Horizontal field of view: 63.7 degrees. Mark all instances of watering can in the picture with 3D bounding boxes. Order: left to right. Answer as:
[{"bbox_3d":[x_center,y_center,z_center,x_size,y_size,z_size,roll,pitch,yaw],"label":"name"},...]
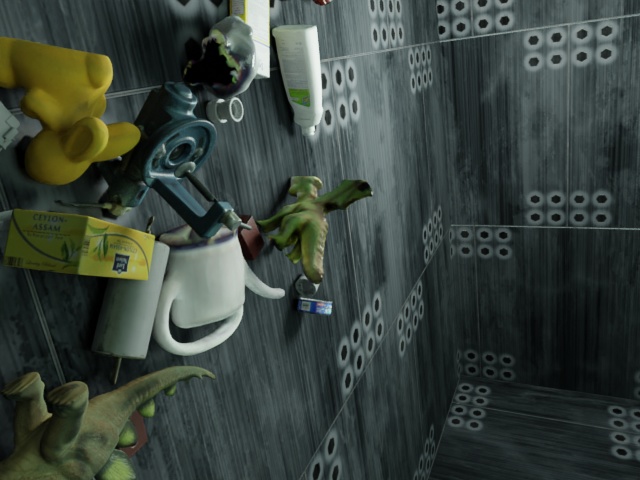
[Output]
[{"bbox_3d":[-0.173,0.064,0.923,0.351,0.104,0.222,-24,112,-60],"label":"watering can"}]

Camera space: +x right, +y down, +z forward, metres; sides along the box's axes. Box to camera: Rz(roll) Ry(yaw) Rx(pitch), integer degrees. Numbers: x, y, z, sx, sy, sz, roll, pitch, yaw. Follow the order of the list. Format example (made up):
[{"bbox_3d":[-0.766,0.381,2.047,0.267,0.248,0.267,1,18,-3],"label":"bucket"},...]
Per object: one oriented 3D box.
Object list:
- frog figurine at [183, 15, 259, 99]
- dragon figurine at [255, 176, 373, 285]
[{"bbox_3d":[-0.160,-0.336,0.941,0.163,0.123,0.134,-66,180,-54],"label":"frog figurine"},{"bbox_3d":[0.003,-0.054,1.081,0.244,0.415,0.120,-40,121,-7],"label":"dragon figurine"}]
